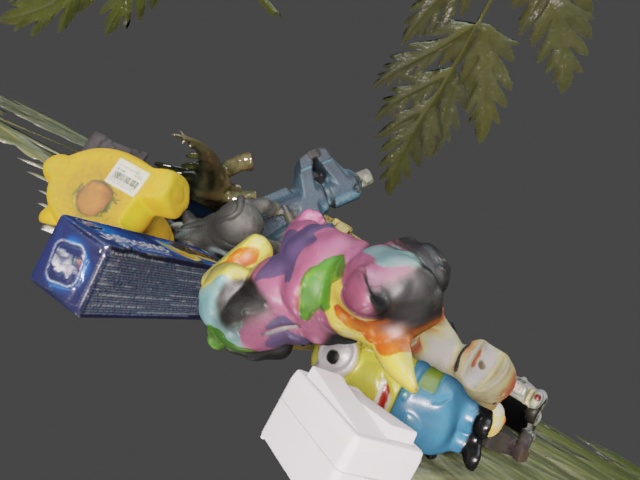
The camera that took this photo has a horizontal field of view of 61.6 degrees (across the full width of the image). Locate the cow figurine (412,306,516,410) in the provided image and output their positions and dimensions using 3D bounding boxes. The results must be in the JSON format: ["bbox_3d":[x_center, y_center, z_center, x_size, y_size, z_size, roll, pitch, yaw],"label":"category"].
[{"bbox_3d":[0.121,0.130,0.591,0.195,0.085,0.127,10,-40,49],"label":"cow figurine"}]

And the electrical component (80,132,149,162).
[{"bbox_3d":[-0.252,-0.079,0.677,0.075,0.048,0.119,24,-24,-4],"label":"electrical component"}]

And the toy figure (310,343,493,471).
[{"bbox_3d":[0.072,0.144,0.513,0.180,0.082,0.089,24,-11,17],"label":"toy figure"}]

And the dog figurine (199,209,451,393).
[{"bbox_3d":[-0.003,0.054,0.431,0.108,0.191,0.219,64,-9,-18],"label":"dog figurine"}]

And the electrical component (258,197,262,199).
[{"bbox_3d":[-0.125,-0.015,1.026,0.058,0.134,0.115,28,4,20],"label":"electrical component"}]

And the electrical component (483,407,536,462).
[{"bbox_3d":[0.221,0.235,0.683,0.078,0.045,0.102,29,1,-26],"label":"electrical component"}]

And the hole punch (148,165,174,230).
[{"bbox_3d":[-0.280,-0.050,0.774,0.142,0.092,0.116,30,31,-26],"label":"hole punch"}]

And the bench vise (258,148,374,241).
[{"bbox_3d":[0.001,-0.004,0.797,0.240,0.224,0.129,65,-23,3],"label":"bench vise"}]

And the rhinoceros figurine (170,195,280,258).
[{"bbox_3d":[-0.128,-0.002,0.682,0.112,0.073,0.190,3,-13,-38],"label":"rhinoceros figurine"}]

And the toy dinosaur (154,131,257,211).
[{"bbox_3d":[-0.224,-0.104,1.042,0.198,0.105,0.471,-8,-15,-18],"label":"toy dinosaur"}]

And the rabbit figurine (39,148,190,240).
[{"bbox_3d":[-0.224,-0.020,0.589,0.162,0.122,0.173,19,-13,9],"label":"rabbit figurine"}]

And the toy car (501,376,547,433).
[{"bbox_3d":[0.284,0.236,0.780,0.074,0.056,0.201,29,-19,30],"label":"toy car"}]

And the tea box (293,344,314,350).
[{"bbox_3d":[-0.036,0.076,0.638,0.098,0.068,0.169,40,12,35],"label":"tea box"}]

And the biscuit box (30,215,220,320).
[{"bbox_3d":[-0.154,0.032,0.492,0.059,0.062,0.202,27,1,23],"label":"biscuit box"}]

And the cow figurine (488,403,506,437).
[{"bbox_3d":[0.140,0.180,0.661,0.098,0.068,0.168,18,5,-44],"label":"cow figurine"}]

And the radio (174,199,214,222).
[{"bbox_3d":[-0.199,-0.012,0.876,0.230,0.073,0.131,32,3,43],"label":"radio"}]
